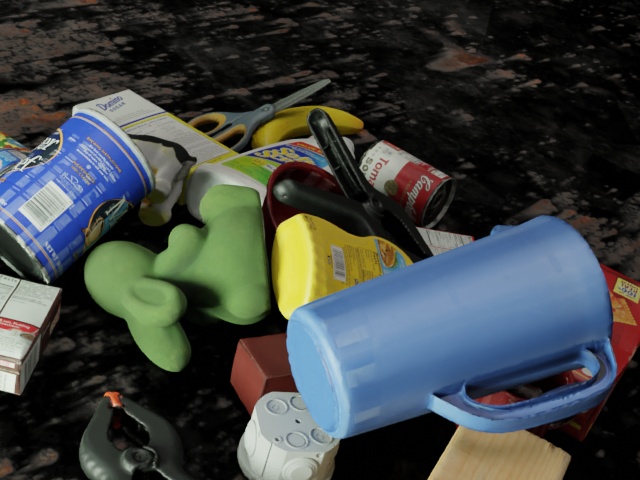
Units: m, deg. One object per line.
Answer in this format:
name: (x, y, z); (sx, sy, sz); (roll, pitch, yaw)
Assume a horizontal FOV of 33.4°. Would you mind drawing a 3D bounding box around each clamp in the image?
clamp: (0.044, -0.037, 1.091); (0.209, 0.036, 0.164); (39, 35, -21)
clamp: (-0.125, 0.179, 0.808); (0.120, 0.039, 0.171); (4, 34, -22)

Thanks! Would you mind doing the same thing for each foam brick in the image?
foam brick: (-0.031, 0.117, 0.934); (0.078, 0.051, 0.053); (-5, 40, -31)

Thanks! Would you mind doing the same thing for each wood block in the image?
wood block: (0.107, 0.226, 0.794); (0.091, 0.090, 0.205); (27, 33, 14)

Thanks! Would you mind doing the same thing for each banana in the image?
banana: (-0.025, -0.137, 1.341); (0.197, 0.037, 0.070); (-28, 75, -45)

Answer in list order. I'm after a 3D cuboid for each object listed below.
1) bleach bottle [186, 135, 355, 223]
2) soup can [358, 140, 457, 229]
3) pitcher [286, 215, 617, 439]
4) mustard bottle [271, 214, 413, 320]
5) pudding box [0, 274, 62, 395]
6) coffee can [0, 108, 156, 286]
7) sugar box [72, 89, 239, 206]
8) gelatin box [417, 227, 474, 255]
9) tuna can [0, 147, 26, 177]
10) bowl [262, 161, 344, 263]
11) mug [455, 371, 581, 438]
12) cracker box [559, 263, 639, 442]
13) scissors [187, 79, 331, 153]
bleach bottle: (-0.038, -0.076, 1.214); (0.103, 0.068, 0.250); (28, 32, 19)
soup can: (0.100, -0.066, 1.254); (0.102, 0.069, 0.068); (32, 36, 24)
pitcher: (0.106, 0.080, 0.852); (0.242, 0.145, 0.149); (-16, 6, -19)
mustard bottle: (0.042, 0.041, 1.001); (0.191, 0.058, 0.096); (16, 59, -41)
pudding box: (-0.277, 0.073, 0.901); (0.090, 0.039, 0.113); (13, 30, -2)
coffee can: (-0.235, -0.039, 0.979); (0.103, 0.103, 0.140); (32, 64, 23)
sugar box: (-0.189, -0.108, 1.210); (0.176, 0.048, 0.093); (30, 35, 26)
gelatin box: (0.131, 0.020, 1.174); (0.089, 0.030, 0.073); (10, 32, -12)
tuna can: (-0.300, -0.043, 1.020); (0.034, 0.086, 0.085); (31, 35, 28)
bowl: (-0.007, 0.001, 1.082); (0.162, 0.055, 0.162); (31, 39, -29)
mug: (0.181, 0.145, 0.958); (0.117, 0.082, 0.093); (7, 34, -15)
cracker box: (0.238, 0.086, 1.083); (0.164, 0.072, 0.213); (29, 35, 19)
scissors: (-0.085, -0.157, 1.300); (0.096, 0.016, 0.201); (25, 52, 32)
